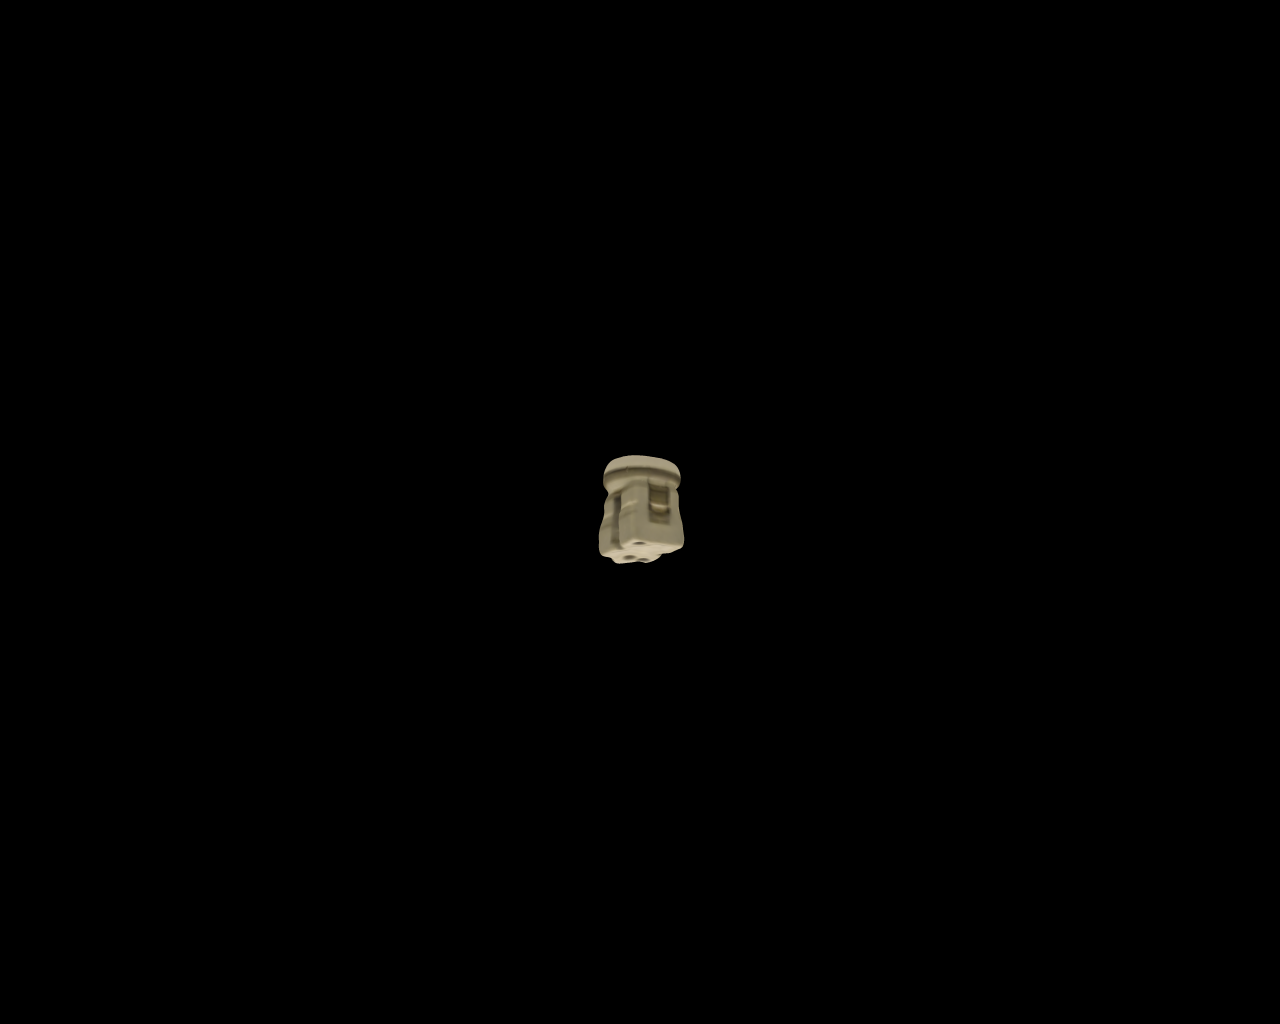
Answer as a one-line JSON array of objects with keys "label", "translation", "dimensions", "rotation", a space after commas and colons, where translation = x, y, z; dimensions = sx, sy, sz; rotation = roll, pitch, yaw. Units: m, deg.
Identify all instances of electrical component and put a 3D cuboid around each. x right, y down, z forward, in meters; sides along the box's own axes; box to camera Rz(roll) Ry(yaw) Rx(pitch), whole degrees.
[{"label": "electrical component", "translation": [0.001, -0.003, 0.650], "dimensions": [0.048, 0.055, 0.066], "rotation": [11, -21, -30]}]
